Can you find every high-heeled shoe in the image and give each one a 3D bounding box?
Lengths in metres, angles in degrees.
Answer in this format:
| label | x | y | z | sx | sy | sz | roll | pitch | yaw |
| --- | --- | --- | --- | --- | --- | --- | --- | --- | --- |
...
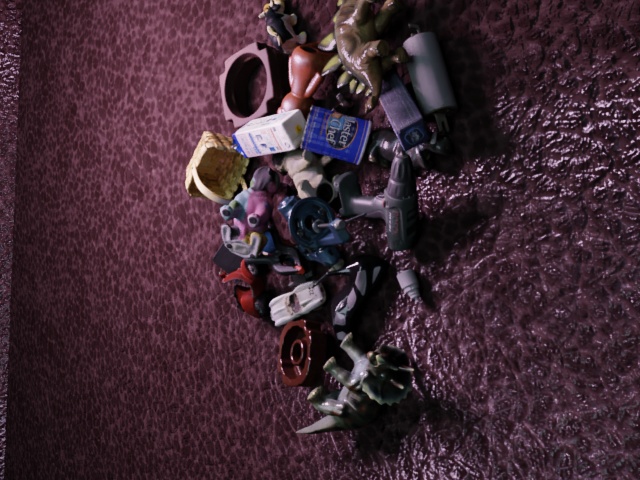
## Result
| label | x | y | z | sx | sy | sz | roll | pitch | yaw |
| --- | --- | --- | --- | --- | --- | --- | --- | --- | --- |
| high-heeled shoe | 0.097 | 0.151 | 1.275 | 0.145 | 0.086 | 0.248 | -7 | 114 | 3 |

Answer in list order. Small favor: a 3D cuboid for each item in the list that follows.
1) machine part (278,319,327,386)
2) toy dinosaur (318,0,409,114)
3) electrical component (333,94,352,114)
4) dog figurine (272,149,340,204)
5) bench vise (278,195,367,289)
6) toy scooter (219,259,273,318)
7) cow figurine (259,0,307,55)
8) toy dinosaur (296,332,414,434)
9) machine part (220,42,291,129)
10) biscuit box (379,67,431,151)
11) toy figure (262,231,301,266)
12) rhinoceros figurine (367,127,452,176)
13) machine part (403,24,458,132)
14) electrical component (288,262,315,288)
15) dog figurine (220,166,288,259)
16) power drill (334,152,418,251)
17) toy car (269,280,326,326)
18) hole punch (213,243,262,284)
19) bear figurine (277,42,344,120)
| label | x | y | z | sx | sy | sz | roll | pitch | yaw |
| --- | --- | --- | --- | --- | --- | --- | --- | --- | --- |
| machine part | -0.044 | 0.284 | 1.347 | 0.179 | 0.056 | 0.179 | -32 | 52 | 52 |
| toy dinosaur | 0.080 | -0.451 | 1.166 | 0.198 | 0.105 | 0.471 | -31 | 51 | 44 |
| electrical component | 0.030 | -0.302 | 1.293 | 0.045 | 0.078 | 0.102 | 46 | 129 | 0 |
| dog figurine | -0.046 | -0.157 | 1.356 | 0.191 | 0.121 | 0.172 | 7 | 94 | 55 |
| bench vise | 0.005 | -0.010 | 1.237 | 0.223 | 0.129 | 0.241 | 62 | 155 | -12 |
| toy scooter | -0.207 | 0.130 | 1.470 | 0.135 | 0.075 | 0.183 | -2 | 112 | 21 |
| cow figurine | -0.110 | -0.554 | 1.379 | 0.068 | 0.098 | 0.167 | -43 | 65 | 40 |
| toy dinosaur | 0.084 | 0.363 | 1.244 | 0.192 | 0.131 | 0.404 | 33 | 126 | 16 |
| machine part | -0.172 | -0.407 | 1.446 | 0.202 | 0.087 | 0.201 | -14 | 82 | 42 |
| biscuit box | 0.166 | -0.275 | 1.121 | 0.063 | 0.059 | 0.203 | -26 | 47 | 13 |
| toy figure | -0.106 | 0.021 | 1.428 | 0.155 | 0.058 | 0.064 | 26 | 115 | 31 |
| rhinoceros figurine | 0.193 | -0.197 | 1.159 | 0.191 | 0.073 | 0.112 | 16 | 92 | 41 |
| machine part | 0.228 | -0.336 | 1.114 | 0.079 | 0.079 | 0.243 | -22 | 77 | 39 |
| electrical component | -0.054 | 0.088 | 1.408 | 0.094 | 0.021 | 0.063 | -31 | 71 | 37 |
| dog figurine | -0.160 | -0.080 | 1.379 | 0.109 | 0.219 | 0.191 | 14 | 128 | 13 |
| power drill | 0.129 | -0.097 | 1.172 | 0.208 | 0.086 | 0.231 | 16 | 130 | 41 |
| toy car | -0.063 | 0.166 | 1.396 | 0.202 | 0.056 | 0.073 | -31 | 72 | 37 |
| hole punch | -0.222 | 0.041 | 1.520 | 0.116 | 0.092 | 0.142 | 39 | 117 | -2 |
| bear figurine | -0.026 | -0.372 | 1.323 | 0.120 | 0.132 | 0.195 | 38 | 133 | 34 |
